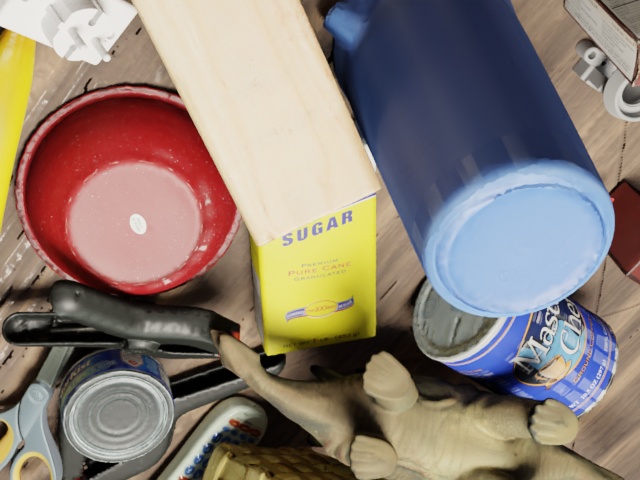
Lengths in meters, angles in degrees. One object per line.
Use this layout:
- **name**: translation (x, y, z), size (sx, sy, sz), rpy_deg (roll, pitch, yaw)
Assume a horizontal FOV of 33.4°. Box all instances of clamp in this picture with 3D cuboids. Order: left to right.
- **clamp**: translation (-0.152, 0.124, 0.854), size (0.164, 0.036, 0.210), rpy_deg (38, 106, -28)
- **clamp**: translation (-0.129, 0.059, 0.752), size (0.171, 0.120, 0.039), rpy_deg (5, 77, -22)

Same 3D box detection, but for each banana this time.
- **banana**: translation (-0.220, -0.046, 0.701), size (0.037, 0.069, 0.198), rpy_deg (12, 120, -14)

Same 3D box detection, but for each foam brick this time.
- **foam brick**: translation (0.261, -0.001, 0.862), size (0.052, 0.078, 0.051), rpy_deg (28, 111, -32)

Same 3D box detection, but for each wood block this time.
- **wood block**: translation (-0.048, -0.114, 0.662), size (0.090, 0.091, 0.206), rpy_deg (-26, 114, 0)

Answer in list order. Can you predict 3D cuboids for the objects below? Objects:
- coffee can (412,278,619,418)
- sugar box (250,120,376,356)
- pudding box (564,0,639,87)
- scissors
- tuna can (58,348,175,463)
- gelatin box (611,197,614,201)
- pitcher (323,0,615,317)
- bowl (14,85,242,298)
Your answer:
- **coffee can**: translation (0.160, 0.077, 0.870), size (0.140, 0.103, 0.103), rpy_deg (32, 110, -31)
- **sugar box**: translation (-0.005, 0.001, 0.807), size (0.093, 0.048, 0.176), rpy_deg (-10, 127, -11)
- **pudding box**: translation (0.230, -0.157, 0.726), size (0.090, 0.113, 0.039), rpy_deg (-16, 130, -5)
- **scissors**: translation (-0.208, 0.136, 0.831), size (0.202, 0.016, 0.096), rpy_deg (-41, 96, 21)
- **tuna can**: translation (-0.154, 0.126, 0.810), size (0.086, 0.034, 0.086), rpy_deg (-7, 118, -14)
- **gelatin box**: translation (0.177, -0.026, 0.851), size (0.089, 0.030, 0.073), rpy_deg (22, 114, -27)
- **pitcher**: translation (0.101, -0.065, 0.670), size (0.149, 0.243, 0.145), rpy_deg (-17, 129, 3)
- **bowl**: translation (-0.128, -0.021, 0.734), size (0.162, 0.055, 0.162), rpy_deg (-4, 115, -9)
